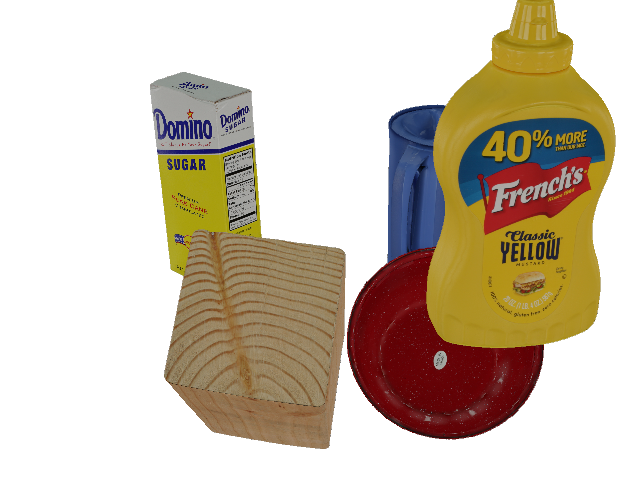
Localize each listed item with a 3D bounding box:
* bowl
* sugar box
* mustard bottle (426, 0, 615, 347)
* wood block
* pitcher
[{"bbox_3d":[0.096,0.088,0.851,0.162,0.162,0.055,0,7,12],"label":"bowl"},{"bbox_3d":[-0.095,-0.047,0.904,0.048,0.176,0.093,-26,32,-37],"label":"sugar box"},{"bbox_3d":[0.109,-0.036,0.578,0.096,0.192,0.058,-3,27,-5],"label":"mustard bottle"},{"bbox_3d":[-0.033,0.072,0.679,0.090,0.091,0.206,8,-17,4],"label":"wood block"},{"bbox_3d":[0.130,-0.018,1.188,0.149,0.243,0.145,-5,27,-13],"label":"pitcher"}]
